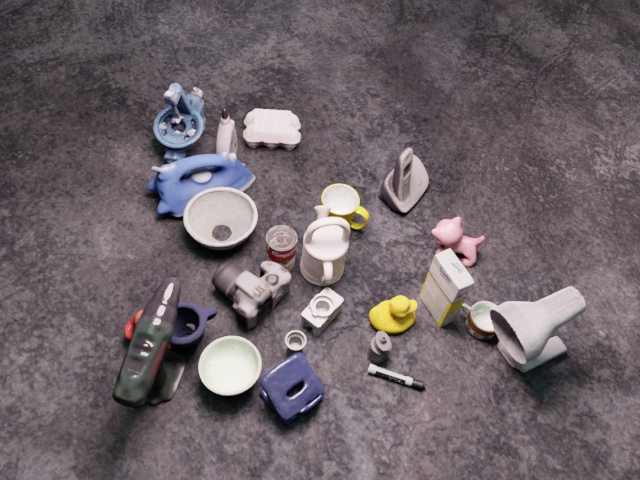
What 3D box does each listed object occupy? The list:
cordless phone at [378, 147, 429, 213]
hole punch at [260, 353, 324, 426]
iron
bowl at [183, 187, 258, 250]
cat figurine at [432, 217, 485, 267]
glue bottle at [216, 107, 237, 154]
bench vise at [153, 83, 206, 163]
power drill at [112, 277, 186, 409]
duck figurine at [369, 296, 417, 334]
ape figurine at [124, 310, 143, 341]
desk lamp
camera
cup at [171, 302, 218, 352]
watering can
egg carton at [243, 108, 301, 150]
[{"bbox_3d":[0.217,-0.169,1.395,0.094,0.185,0.148,31,58,14],"label":"cordless phone"},{"bbox_3d":[-0.051,0.288,1.109,0.109,0.091,0.101,-32,65,-25],"label":"hole punch"},{"bbox_3d":[-0.274,-0.155,1.354,0.259,0.141,0.118,-20,60,-19],"label":"iron"},{"bbox_3d":[-0.227,-0.037,1.320,0.167,0.075,0.167,3,56,-4],"label":"bowl"},{"bbox_3d":[0.319,-0.005,1.337,0.127,0.118,0.067,15,55,4],"label":"cat figurine"},{"bbox_3d":[-0.231,-0.262,1.412,0.037,0.173,0.078,14,55,4],"label":"glue bottle"},{"bbox_3d":[-0.349,-0.319,1.409,0.121,0.220,0.207,-2,56,-7],"label":"bench vise"},{"bbox_3d":[-0.304,0.210,1.061,0.075,0.208,0.229,13,55,3],"label":"power drill"},{"bbox_3d":[0.160,0.152,1.230,0.104,0.086,0.077,-6,57,-10],"label":"duck figurine"},{"bbox_3d":[-0.353,0.172,1.152,0.078,0.092,0.076,12,55,2],"label":"ape figurine"},{"bbox_3d":[0.434,0.181,1.165,0.203,0.213,0.117,-20,60,-19],"label":"desk lamp"},{"bbox_3d":[-0.152,0.092,1.224,0.136,0.101,0.143,35,59,17],"label":"camera"},{"bbox_3d":[-0.261,0.179,1.156,0.118,0.095,0.091,-24,62,-21],"label":"cup"},{"bbox_3d":[0.009,0.005,1.247,0.101,0.194,0.172,-20,60,-19],"label":"watering can"},{"bbox_3d":[-0.126,-0.291,1.508,0.150,0.069,0.107,2,56,-6],"label":"egg carton"}]
